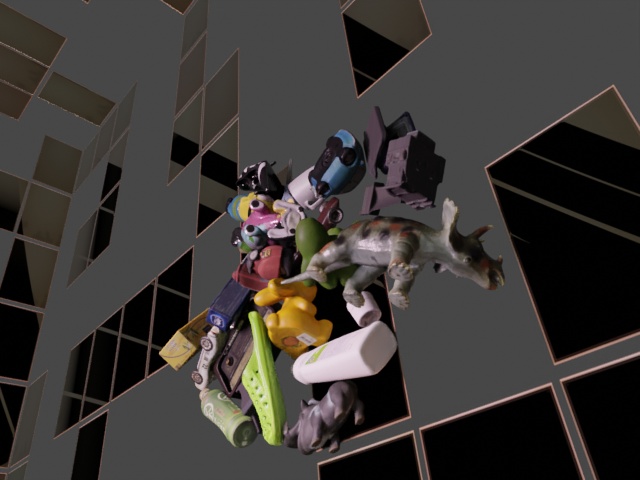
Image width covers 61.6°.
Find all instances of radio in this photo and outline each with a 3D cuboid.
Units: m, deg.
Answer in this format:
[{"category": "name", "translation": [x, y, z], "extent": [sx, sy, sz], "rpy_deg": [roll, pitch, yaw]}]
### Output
[{"category": "radio", "translation": [-0.157, 0.246, 1.263], "extent": [0.131, 0.073, 0.229], "rpy_deg": [34, 97, 53]}]

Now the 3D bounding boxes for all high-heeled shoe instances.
[{"category": "high-heeled shoe", "translation": [-0.184, -0.155, 1.488], "extent": [0.145, 0.086, 0.249], "rpy_deg": [-30, 21, 12]}]

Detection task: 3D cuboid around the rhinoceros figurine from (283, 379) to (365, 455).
[{"category": "rhinoceros figurine", "translation": [0.000, 0.338, 1.016], "extent": [0.190, 0.073, 0.112], "rpy_deg": [-48, 41, 22]}]

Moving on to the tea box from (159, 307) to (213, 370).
[{"category": "tea box", "translation": [-0.327, 0.253, 1.397], "extent": [0.098, 0.068, 0.169], "rpy_deg": [-48, -4, 21]}]

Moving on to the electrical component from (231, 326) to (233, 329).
[{"category": "electrical component", "translation": [-0.229, 0.237, 1.387], "extent": [0.078, 0.045, 0.102], "rpy_deg": [22, 90, 25]}]

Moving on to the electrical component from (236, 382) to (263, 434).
[{"category": "electrical component", "translation": [-0.132, 0.359, 1.167], "extent": [0.047, 0.074, 0.119], "rpy_deg": [-56, 33, 14]}]

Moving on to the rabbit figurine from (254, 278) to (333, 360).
[{"category": "rabbit figurine", "translation": [-0.060, 0.147, 1.158], "extent": [0.122, 0.162, 0.173], "rpy_deg": [-46, 21, 42]}]

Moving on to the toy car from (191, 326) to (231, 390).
[{"category": "toy car", "translation": [-0.269, 0.287, 1.337], "extent": [0.056, 0.073, 0.201], "rpy_deg": [28, 119, 13]}]

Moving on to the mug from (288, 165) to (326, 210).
[{"category": "mug", "translation": [-0.010, -0.130, 1.295], "extent": [0.107, 0.080, 0.110], "rpy_deg": [-42, 36, 16]}]

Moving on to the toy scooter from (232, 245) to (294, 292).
[{"category": "toy scooter", "translation": [-0.132, 0.069, 1.227], "extent": [0.183, 0.135, 0.075], "rpy_deg": [106, 173, -56]}]

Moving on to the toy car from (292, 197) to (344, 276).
[{"category": "toy car", "translation": [-0.003, -0.004, 1.234], "extent": [0.202, 0.053, 0.089], "rpy_deg": [-61, 16, 4]}]

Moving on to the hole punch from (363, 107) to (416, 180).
[{"category": "hole punch", "translation": [0.149, -0.211, 1.154], "extent": [0.115, 0.092, 0.142], "rpy_deg": [110, 155, -50]}]

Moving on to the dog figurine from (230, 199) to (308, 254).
[{"category": "dog figurine", "translation": [-0.132, -0.011, 1.367], "extent": [0.219, 0.192, 0.108], "rpy_deg": [110, 164, -65]}]

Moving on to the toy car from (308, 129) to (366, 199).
[{"category": "toy car", "translation": [0.051, -0.158, 1.213], "extent": [0.161, 0.103, 0.109], "rpy_deg": [-58, 30, 14]}]

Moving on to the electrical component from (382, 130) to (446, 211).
[{"category": "electrical component", "translation": [0.182, -0.138, 1.030], "extent": [0.058, 0.114, 0.134], "rpy_deg": [-6, 67, 48]}]

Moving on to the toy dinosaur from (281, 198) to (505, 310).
[{"category": "toy dinosaur", "translation": [0.111, 0.016, 0.948], "extent": [0.405, 0.131, 0.192], "rpy_deg": [4, 44, 39]}]

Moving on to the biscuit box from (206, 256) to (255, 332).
[{"category": "biscuit box", "translation": [-0.200, 0.126, 1.310], "extent": [0.203, 0.063, 0.059], "rpy_deg": [-58, -7, -45]}]

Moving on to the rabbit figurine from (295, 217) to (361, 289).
[{"category": "rabbit figurine", "translation": [0.011, 0.022, 1.102], "extent": [0.121, 0.170, 0.159], "rpy_deg": [-2, 68, 51]}]

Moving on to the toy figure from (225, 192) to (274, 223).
[{"category": "toy figure", "translation": [-0.192, -0.082, 1.493], "extent": [0.180, 0.082, 0.089], "rpy_deg": [0, 89, 43]}]

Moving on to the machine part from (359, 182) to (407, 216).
[{"category": "machine part", "translation": [0.138, -0.089, 1.122], "extent": [0.139, 0.039, 0.084], "rpy_deg": [-2, 64, 52]}]
